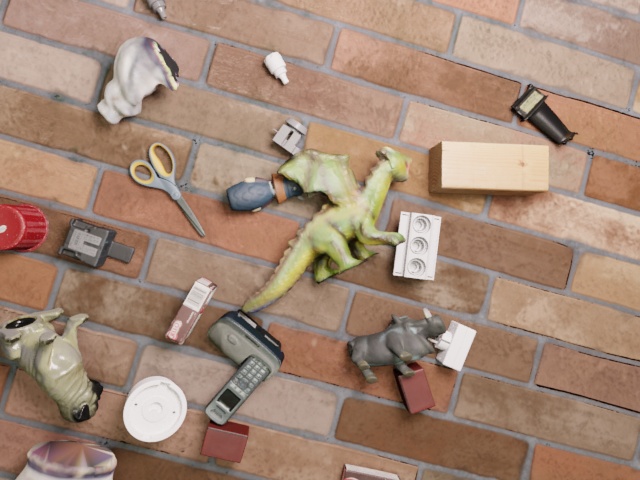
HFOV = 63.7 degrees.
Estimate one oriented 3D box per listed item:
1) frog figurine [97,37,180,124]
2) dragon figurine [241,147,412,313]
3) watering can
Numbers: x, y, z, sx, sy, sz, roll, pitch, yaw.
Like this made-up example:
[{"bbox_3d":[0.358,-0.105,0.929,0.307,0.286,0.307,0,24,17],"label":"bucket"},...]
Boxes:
[{"bbox_3d":[-0.348,-0.294,0.945,0.159,0.120,0.140,-24,58,4],"label":"frog figurine"},{"bbox_3d":[0.003,-0.048,0.958,0.411,0.122,0.243,-24,90,-7],"label":"dragon figurine"},{"bbox_3d":[-0.496,0.464,0.904,0.347,0.104,0.225,11,87,-4],"label":"watering can"}]
